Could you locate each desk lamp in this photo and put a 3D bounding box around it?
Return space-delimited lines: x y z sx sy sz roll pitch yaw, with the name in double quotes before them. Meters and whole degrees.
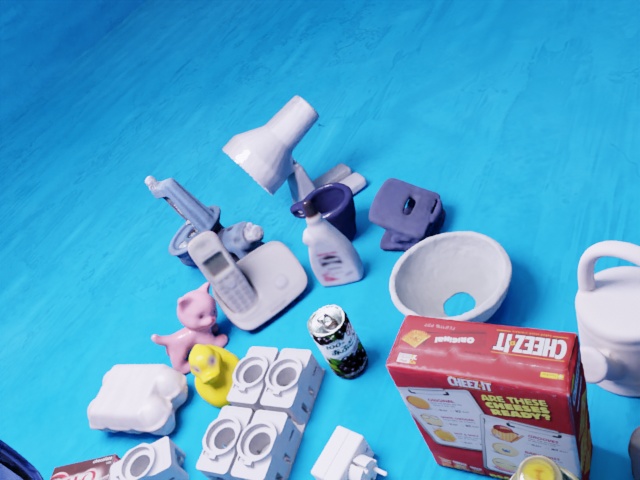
"desk lamp" -0.048 -0.143 1.053 0.203 0.214 0.117 -36 40 -10

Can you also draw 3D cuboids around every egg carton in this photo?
"egg carton" -0.275 0.243 0.871 0.150 0.070 0.107 -7 43 23

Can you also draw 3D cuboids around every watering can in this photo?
"watering can" 0.326 0.082 0.610 0.100 0.195 0.173 -1 46 29

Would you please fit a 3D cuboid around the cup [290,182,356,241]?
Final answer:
"cup" 0.014 -0.035 0.995 0.117 0.095 0.092 -8 43 22

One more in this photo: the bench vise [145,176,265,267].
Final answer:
"bench vise" -0.199 -0.037 1.017 0.207 0.220 0.121 -13 41 17

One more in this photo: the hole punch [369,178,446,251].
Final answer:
"hole punch" 0.144 -0.044 0.934 0.100 0.091 0.109 3 48 32

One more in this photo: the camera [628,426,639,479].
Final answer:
"camera" 0.386 0.189 0.532 0.143 0.101 0.136 -41 41 -17

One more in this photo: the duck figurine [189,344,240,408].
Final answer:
"duck figurine" -0.164 0.188 0.855 0.077 0.086 0.104 -30 39 -3

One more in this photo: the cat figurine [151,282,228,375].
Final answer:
"cat figurine" -0.208 0.133 0.916 0.128 0.118 0.067 -37 40 -12

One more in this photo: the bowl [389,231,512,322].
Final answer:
"bowl" 0.185 0.070 0.798 0.167 0.075 0.167 -16 40 14

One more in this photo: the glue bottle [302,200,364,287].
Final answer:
"glue bottle" 0.008 0.003 0.893 0.078 0.174 0.037 -15 41 15

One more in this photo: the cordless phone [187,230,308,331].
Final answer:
"cordless phone" -0.115 0.041 0.911 0.148 0.185 0.093 -38 40 -13
